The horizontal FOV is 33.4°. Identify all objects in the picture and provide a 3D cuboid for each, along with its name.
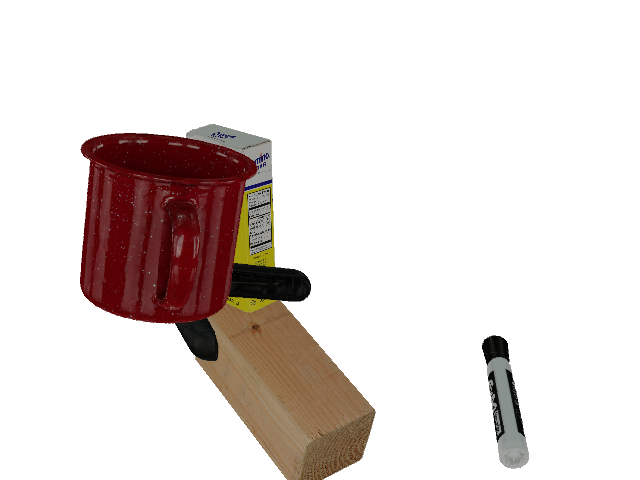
[{"bbox_3d":[-0.095,0.028,0.811,0.172,0.039,0.120,30,33,35],"label":"clamp"},{"bbox_3d":[-0.091,-0.023,1.089,0.048,0.176,0.093,-23,30,-39],"label":"sugar box"},{"bbox_3d":[0.125,0.106,0.730,0.020,0.020,0.121,0,33,2],"label":"marker"},{"bbox_3d":[-0.042,0.156,1.159,0.090,0.090,0.206,-20,51,-30],"label":"wood block"},{"bbox_3d":[-0.081,-0.003,0.563,0.093,0.081,0.117,2,19,-21],"label":"mug"}]
